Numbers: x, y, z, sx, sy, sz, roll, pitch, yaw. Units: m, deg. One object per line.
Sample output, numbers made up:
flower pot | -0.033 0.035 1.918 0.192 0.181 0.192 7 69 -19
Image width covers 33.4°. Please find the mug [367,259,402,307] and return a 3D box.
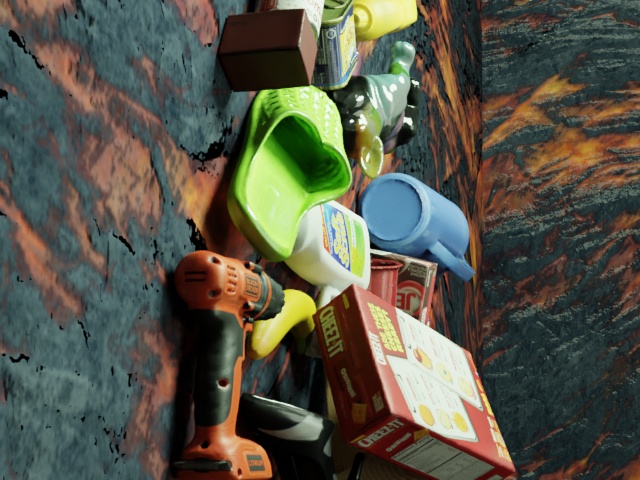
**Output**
mug | 0.050 0.068 1.322 0.117 0.093 0.081 -10 104 -67

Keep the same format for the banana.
banana | -0.034 0.085 1.092 0.197 0.037 0.069 17 71 -75

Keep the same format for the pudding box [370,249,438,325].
pudding box | 0.091 0.063 1.389 0.039 0.114 0.090 -8 109 -60

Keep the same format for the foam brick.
foam brick | -0.046 -0.174 0.978 0.051 0.078 0.053 67 26 -51

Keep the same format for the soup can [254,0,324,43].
soup can | -0.028 -0.246 1.071 0.068 0.068 0.102 65 29 -57

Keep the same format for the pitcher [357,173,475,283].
pitcher | 0.144 -0.017 1.583 0.242 0.149 0.145 26 64 -70

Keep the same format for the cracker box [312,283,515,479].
cracker box | 0.096 0.161 1.115 0.213 0.072 0.164 31 31 -39

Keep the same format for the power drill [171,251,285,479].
power drill | -0.073 0.109 0.906 0.184 0.057 0.187 28 59 -69

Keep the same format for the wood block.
wood block | 0.066 0.187 1.227 0.090 0.091 0.206 39 30 -34

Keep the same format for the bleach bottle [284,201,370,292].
bleach bottle | -0.008 0.001 1.153 0.250 0.068 0.102 24 64 -72

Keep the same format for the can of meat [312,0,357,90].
can of meat | 0.009 -0.231 1.239 0.102 0.057 0.084 -66 153 -57

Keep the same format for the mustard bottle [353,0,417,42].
mustard bottle | 0.063 -0.287 1.367 0.191 0.096 0.058 -46 133 -69
